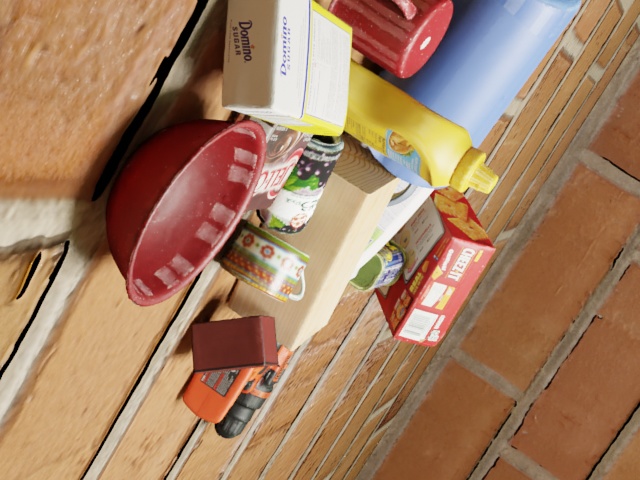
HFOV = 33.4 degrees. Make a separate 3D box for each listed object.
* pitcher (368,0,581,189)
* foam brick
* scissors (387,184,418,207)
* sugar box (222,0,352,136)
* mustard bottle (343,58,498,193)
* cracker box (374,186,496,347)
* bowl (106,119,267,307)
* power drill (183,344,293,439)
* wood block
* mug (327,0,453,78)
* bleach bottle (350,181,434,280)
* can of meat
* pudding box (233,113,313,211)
[{"bbox_3d":[0.150,-0.178,1.059,0.243,0.145,0.149,-53,-162,38],"label":"pitcher"},{"bbox_3d":[-0.087,0.108,1.097,0.053,0.078,0.051,24,59,-75],"label":"foam brick"},{"bbox_3d":[0.051,-0.021,1.170,0.016,0.096,0.202,16,94,-51],"label":"scissors"},{"bbox_3d":[-0.022,-0.134,0.811,0.176,0.048,0.093,3,91,-70],"label":"sugar box"},{"bbox_3d":[0.075,-0.099,0.963,0.058,0.192,0.096,-53,165,-10],"label":"mustard bottle"},{"bbox_3d":[0.132,0.009,1.386,0.164,0.072,0.214,-63,-155,27],"label":"cracker box"},{"bbox_3d":[-0.109,-0.032,0.794,0.162,0.055,0.162,-51,165,-20],"label":"bowl"},{"bbox_3d":[-0.096,0.165,1.264,0.184,0.057,0.187,-61,168,6],"label":"power drill"},{"bbox_3d":[-0.007,0.001,1.119,0.090,0.091,0.206,-33,152,-57],"label":"wood block"},{"bbox_3d":[0.061,-0.199,0.928,0.093,0.081,0.117,-52,166,-7],"label":"mug"},{"bbox_3d":[0.048,-0.040,1.228,0.251,0.102,0.068,-48,-173,1],"label":"bleach bottle"},{"bbox_3d":[0.047,0.017,1.308,0.057,0.102,0.083,-59,163,17],"label":"can of meat"},{"bbox_3d":[-0.053,-0.071,0.920,0.090,0.039,0.113,-60,165,14],"label":"pudding box"}]
